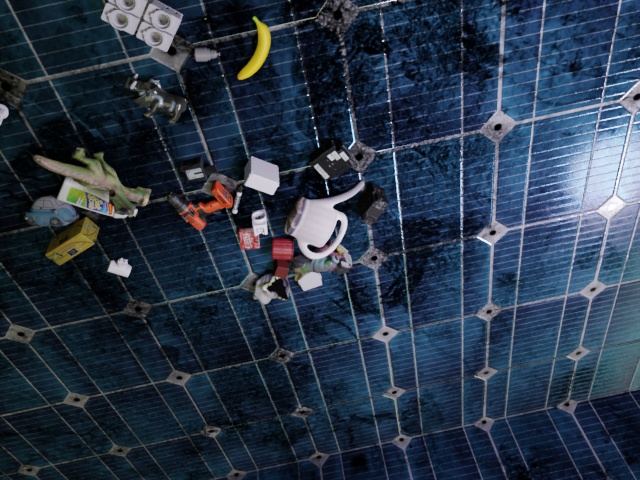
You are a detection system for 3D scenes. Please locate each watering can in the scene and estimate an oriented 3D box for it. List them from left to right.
[{"bbox_3d":[0.006,-0.095,1.891,0.223,0.105,0.344,22,103,-16],"label":"watering can"}]

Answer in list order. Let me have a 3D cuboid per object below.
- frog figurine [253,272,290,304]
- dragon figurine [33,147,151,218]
[{"bbox_3d":[-0.203,0.200,2.110,0.137,0.124,0.158,9,163,-26],"label":"frog figurine"},{"bbox_3d":[-0.669,-0.164,1.600,0.244,0.411,0.121,40,102,9],"label":"dragon figurine"}]
